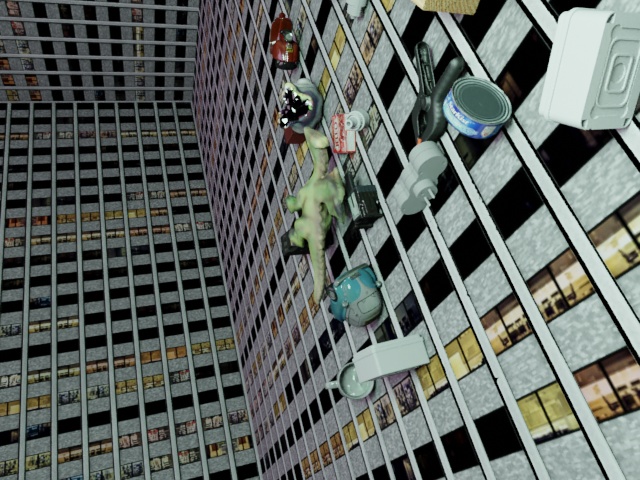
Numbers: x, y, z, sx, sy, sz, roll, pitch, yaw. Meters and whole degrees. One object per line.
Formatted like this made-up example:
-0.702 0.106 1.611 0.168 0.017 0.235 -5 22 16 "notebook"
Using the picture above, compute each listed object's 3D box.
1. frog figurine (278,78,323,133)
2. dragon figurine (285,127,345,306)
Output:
-0.041 -0.354 1.355 0.161 0.122 0.136 -48 -49 -68 "frog figurine"
0.004 -0.060 1.195 0.240 0.122 0.414 138 125 -72 "dragon figurine"
